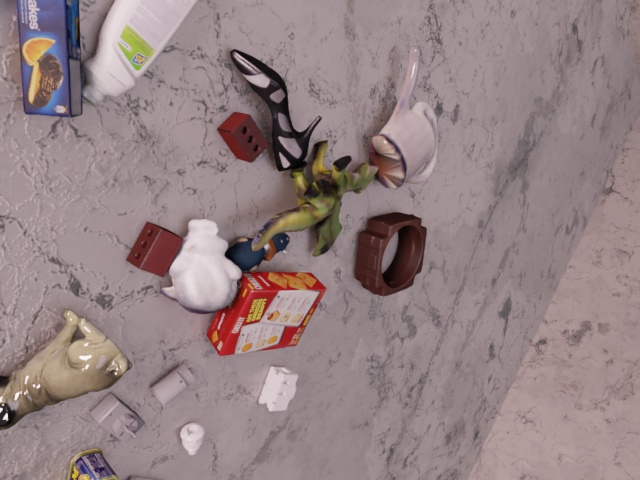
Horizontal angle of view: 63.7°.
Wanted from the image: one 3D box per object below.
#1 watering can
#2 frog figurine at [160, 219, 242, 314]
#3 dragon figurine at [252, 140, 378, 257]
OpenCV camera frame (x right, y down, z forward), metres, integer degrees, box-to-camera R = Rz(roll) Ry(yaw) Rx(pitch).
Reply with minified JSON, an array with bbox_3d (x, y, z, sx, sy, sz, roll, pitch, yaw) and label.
[{"bbox_3d":[0.206,-0.270,1.252,0.228,0.105,0.340,-42,131,-27],"label":"watering can"},{"bbox_3d":[-0.205,0.048,0.935,0.137,0.124,0.158,16,106,-28],"label":"frog figurine"},{"bbox_3d":[0.003,-0.056,1.118,0.417,0.123,0.237,-50,143,-29],"label":"dragon figurine"}]
